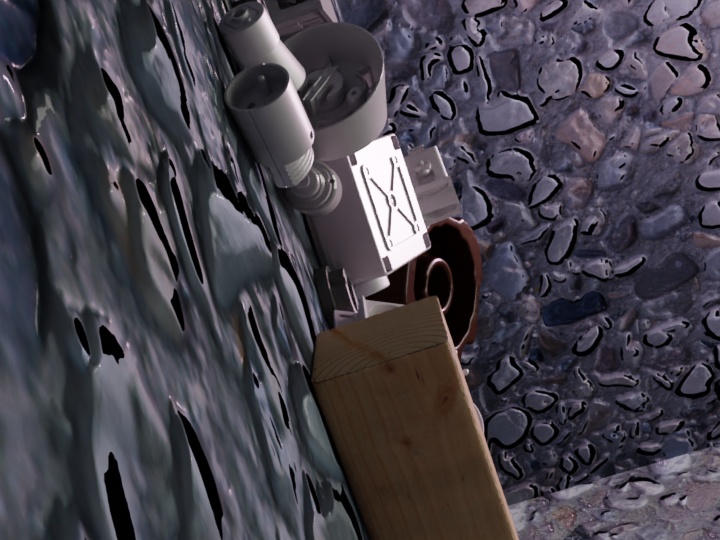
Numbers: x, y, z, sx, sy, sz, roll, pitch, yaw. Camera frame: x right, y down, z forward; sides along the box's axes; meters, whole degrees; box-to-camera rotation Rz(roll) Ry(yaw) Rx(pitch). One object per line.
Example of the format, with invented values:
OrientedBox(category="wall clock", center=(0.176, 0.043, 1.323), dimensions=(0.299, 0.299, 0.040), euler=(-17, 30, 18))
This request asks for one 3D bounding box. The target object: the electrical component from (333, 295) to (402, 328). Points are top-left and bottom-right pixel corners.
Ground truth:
OrientedBox(category="electrical component", center=(0.019, 0.058, 0.797), dimensions=(0.042, 0.081, 0.063), euler=(-96, -163, -57))

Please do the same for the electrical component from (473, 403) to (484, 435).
OrientedBox(category="electrical component", center=(0.078, 0.155, 1.047), dimensions=(0.051, 0.080, 0.080), euler=(32, 40, -73))

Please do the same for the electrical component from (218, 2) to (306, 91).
OrientedBox(category="electrical component", center=(-0.070, -0.153, 0.749), dimensions=(0.044, 0.044, 0.065), euler=(-102, 167, -46))

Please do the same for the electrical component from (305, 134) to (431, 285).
OrientedBox(category="electrical component", center=(0.003, -0.051, 0.898), dimensions=(0.109, 0.056, 0.108), euler=(-30, 104, -62))

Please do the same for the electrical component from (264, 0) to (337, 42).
OrientedBox(category="electrical component", center=(-0.071, -0.280, 1.031), dimensions=(0.186, 0.060, 0.105), euler=(-61, 133, -82))

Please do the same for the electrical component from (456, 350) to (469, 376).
OrientedBox(category="electrical component", center=(0.050, 0.088, 0.861), dimensions=(0.138, 0.074, 0.052), euler=(59, 16, -12))

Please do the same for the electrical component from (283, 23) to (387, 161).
OrientedBox(category="electrical component", center=(-0.027, -0.133, 0.823), dimensions=(0.064, 0.099, 0.099), euler=(75, 2, -48))

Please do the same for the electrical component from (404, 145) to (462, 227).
OrientedBox(category="electrical component", center=(0.027, -0.066, 1.010), dimensions=(0.078, 0.121, 0.063), euler=(51, 19, -75))

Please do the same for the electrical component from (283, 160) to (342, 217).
OrientedBox(category="electrical component", center=(-0.037, -0.061, 0.788), dimensions=(0.078, 0.040, 0.040), euler=(16, 57, -83))

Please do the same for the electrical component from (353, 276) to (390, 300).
OrientedBox(category="electrical component", center=(0.000, 0.000, 0.970), dimensions=(0.040, 0.040, 0.046), euler=(-52, 120, -83))

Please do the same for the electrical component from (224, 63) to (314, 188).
OrientedBox(category="electrical component", center=(-0.053, -0.089, 0.697), dimensions=(0.081, 0.043, 0.043), euler=(66, 9, -48))
